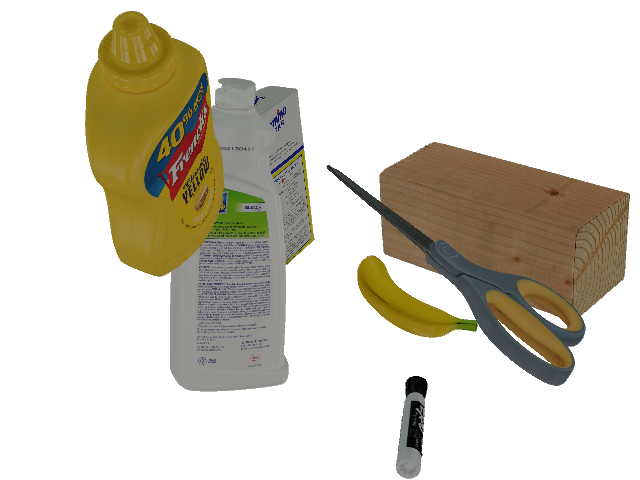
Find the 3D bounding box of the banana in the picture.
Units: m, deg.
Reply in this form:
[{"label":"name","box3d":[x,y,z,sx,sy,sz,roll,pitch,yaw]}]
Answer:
[{"label":"banana","box3d":[0.085,0.064,1.178,0.069,0.037,0.198,4,20,-35]}]

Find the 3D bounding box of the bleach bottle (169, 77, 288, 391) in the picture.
[{"label":"bleach bottle","box3d":[-0.068,-0.004,0.862,0.102,0.251,0.068,-2,20,-21]}]

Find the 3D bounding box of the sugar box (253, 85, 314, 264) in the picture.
[{"label":"sugar box","box3d":[-0.054,-0.058,1.076,0.048,0.176,0.093,11,34,30]}]

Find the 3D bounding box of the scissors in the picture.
[{"label":"scissors","box3d":[0.095,0.013,0.689,0.096,0.016,0.202,-10,50,-48]}]

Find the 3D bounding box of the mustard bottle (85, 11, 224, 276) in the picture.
[{"label":"mustard bottle","box3d":[-0.098,-0.063,0.630,0.058,0.096,0.192,22,-28,13]}]

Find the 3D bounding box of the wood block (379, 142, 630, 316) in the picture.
[{"label":"wood block","box3d":[0.162,-0.014,0.967,0.206,0.090,0.090,20,37,38]}]

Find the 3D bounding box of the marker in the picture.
[{"label":"marker","box3d":[0.074,0.146,0.860,0.020,0.020,0.121,0,26,9]}]
